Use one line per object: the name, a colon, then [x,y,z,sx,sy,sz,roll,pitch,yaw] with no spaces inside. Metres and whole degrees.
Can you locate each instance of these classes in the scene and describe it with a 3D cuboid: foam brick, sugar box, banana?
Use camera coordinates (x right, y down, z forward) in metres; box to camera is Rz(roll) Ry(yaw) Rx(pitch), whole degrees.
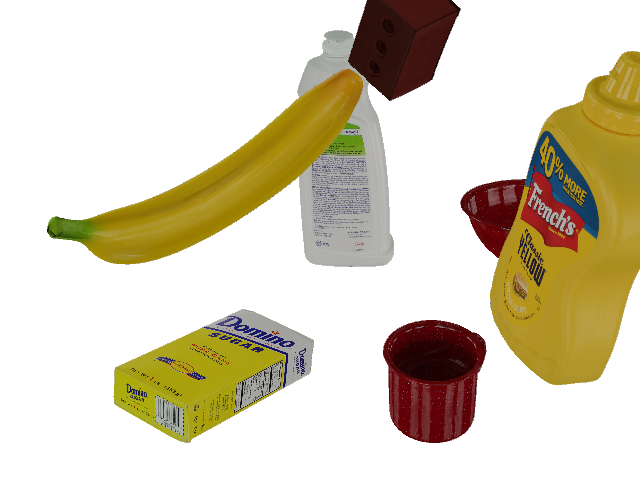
foam brick: [0.063,-0.158,0.824,0.051,0.053,0.078,-32,-24,-31]
sugar box: [-0.096,0.120,0.991,0.093,0.048,0.175,22,30,31]
banana: [-0.058,-0.034,0.628,0.198,0.037,0.069,-29,-17,-3]

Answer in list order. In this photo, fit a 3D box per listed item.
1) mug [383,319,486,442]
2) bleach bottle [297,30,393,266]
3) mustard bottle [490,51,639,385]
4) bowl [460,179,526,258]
mug: [0.114,0.129,1.007,0.117,0.081,0.093,-30,43,-35]
bleach bottle: [0.028,-0.095,1.117,0.102,0.251,0.068,0,30,2]
mustard bottle: [0.148,-0.017,0.593,0.058,0.192,0.096,-3,40,-15]
bowl: [0.223,-0.013,1.090,0.162,0.055,0.162,-1,22,0]
